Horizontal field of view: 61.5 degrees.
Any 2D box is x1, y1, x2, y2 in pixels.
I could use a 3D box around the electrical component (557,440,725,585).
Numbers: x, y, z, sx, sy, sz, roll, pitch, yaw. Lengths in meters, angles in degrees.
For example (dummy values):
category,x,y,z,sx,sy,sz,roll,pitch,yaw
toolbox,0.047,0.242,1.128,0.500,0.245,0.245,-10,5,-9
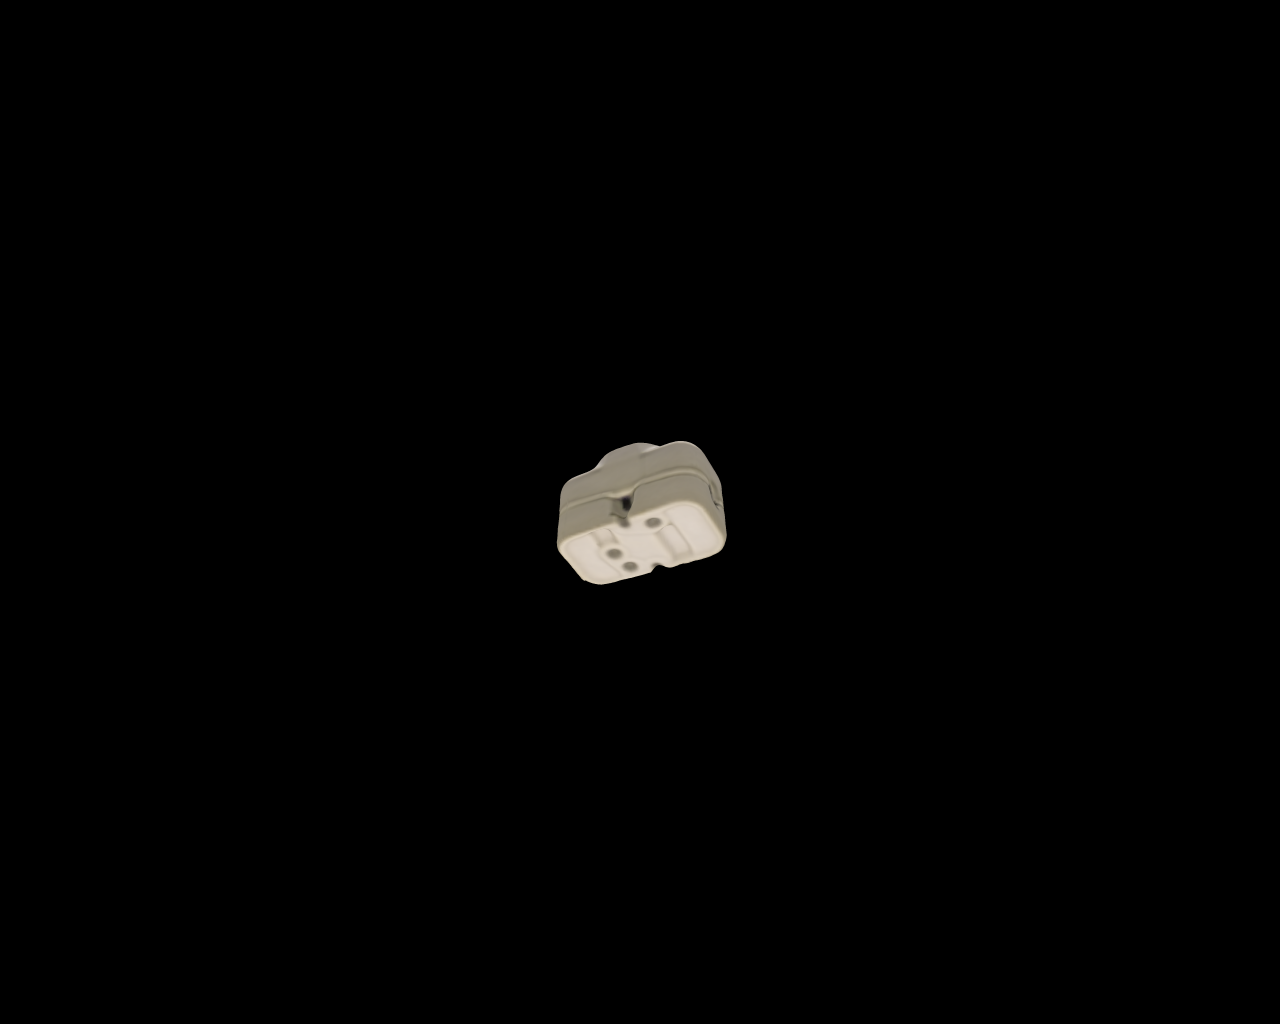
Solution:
category,x,y,z,sx,sy,sz,roll,pitch,yaw
electrical component,0.001,-0.003,0.650,0.095,0.059,0.053,-18,-44,19
